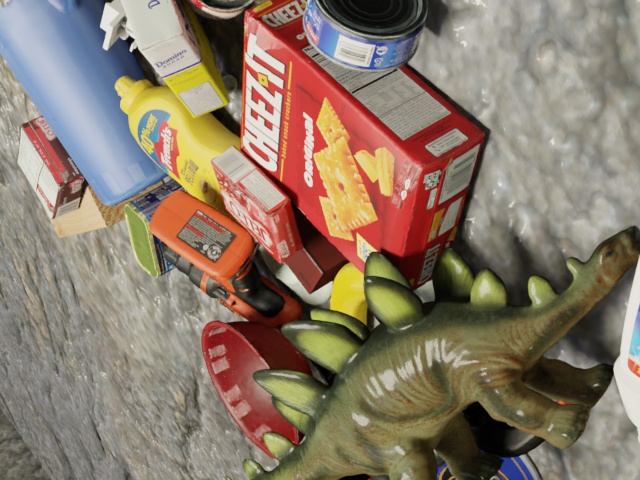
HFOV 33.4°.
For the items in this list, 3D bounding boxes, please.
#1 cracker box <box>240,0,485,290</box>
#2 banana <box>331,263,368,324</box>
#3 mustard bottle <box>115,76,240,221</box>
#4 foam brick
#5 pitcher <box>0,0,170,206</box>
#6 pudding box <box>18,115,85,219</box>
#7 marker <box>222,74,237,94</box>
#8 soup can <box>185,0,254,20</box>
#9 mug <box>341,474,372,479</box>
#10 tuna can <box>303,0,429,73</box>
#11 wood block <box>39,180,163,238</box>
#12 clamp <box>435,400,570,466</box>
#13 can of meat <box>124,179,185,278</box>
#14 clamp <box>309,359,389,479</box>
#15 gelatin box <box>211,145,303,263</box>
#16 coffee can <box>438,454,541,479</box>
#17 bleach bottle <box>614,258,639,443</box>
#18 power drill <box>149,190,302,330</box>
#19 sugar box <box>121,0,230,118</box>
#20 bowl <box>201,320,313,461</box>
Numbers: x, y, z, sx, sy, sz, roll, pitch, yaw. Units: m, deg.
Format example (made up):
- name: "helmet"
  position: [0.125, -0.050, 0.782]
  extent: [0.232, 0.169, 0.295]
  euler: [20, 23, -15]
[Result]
- name: "cracker box"
  position: [0.022, -0.077, 0.864]
  extent: [0.214, 0.072, 0.164]
  euler: [45, 149, 27]
- name: "banana"
  position: [0.034, 0.065, 1.003]
  extent: [0.198, 0.037, 0.069]
  euler: [109, 144, -65]
- name: "mustard bottle"
  position: [-0.137, -0.101, 1.085]
  extent: [0.192, 0.058, 0.096]
  euler: [43, 144, 13]
- name: "foam brick"
  position: [-0.007, 0.001, 1.009]
  extent: [0.078, 0.051, 0.053]
  euler: [53, 153, 12]
- name: "pitcher"
  position: [-0.256, -0.163, 1.182]
  extent: [0.243, 0.145, 0.149]
  euler: [61, -168, -9]
- name: "pudding box"
  position: [-0.316, -0.084, 1.251]
  extent: [0.090, 0.039, 0.114]
  euler: [58, 154, 8]
- name: "marker"
  position: [-0.120, -0.153, 1.078]
  extent: [0.121, 0.020, 0.020]
  euler: [5, 122, 57]
- name: "soup can"
  position: [-0.080, -0.216, 0.866]
  extent: [0.068, 0.068, 0.102]
  euler: [65, 175, -10]
- name: "mug"
  position: [0.017, 0.242, 1.147]
  extent: [0.081, 0.117, 0.093]
  euler: [90, 177, -53]
- name: "tuna can"
  position: [0.033, -0.160, 0.751]
  extent: [0.086, 0.086, 0.034]
  euler: [48, 149, 20]
- name: "wood block"
  position: [-0.284, -0.067, 1.356]
  extent: [0.206, 0.090, 0.091]
  euler: [-8, 110, 61]
- name: "clamp"
  position: [0.128, 0.150, 0.885]
  extent: [0.172, 0.039, 0.120]
  euler: [4, 91, 42]
- name: "can of meat"
  position: [-0.172, -0.016, 1.228]
  extent: [0.058, 0.083, 0.102]
  euler: [35, 144, 38]
- name: "clamp"
  position: [0.056, 0.192, 1.031]
  extent: [0.209, 0.164, 0.036]
  euler: [35, 122, -29]
- name: "gelatin box"
  position: [-0.057, -0.031, 0.954]
  extent: [0.089, 0.030, 0.073]
  euler: [44, 161, 32]
- name: "coffee can"
  position: [0.115, 0.242, 0.950]
  extent: [0.103, 0.140, 0.103]
  euler: [40, 147, 32]
- name: "bleach bottle"
  position: [0.238, 0.056, 0.654]
  extent: [0.103, 0.068, 0.251]
  euler: [38, 148, 33]
- name: "power drill"
  position: [-0.110, 0.018, 1.096]
  extent: [0.185, 0.057, 0.187]
  euler: [30, 168, 20]
- name: "sugar box"
  position: [-0.129, -0.181, 0.941]
  extent: [0.176, 0.048, 0.093]
  euler: [65, -177, -77]
- name: "bowl"
  position: [-0.053, 0.141, 1.080]
  extent: [0.162, 0.055, 0.162]
  euler: [40, 146, 34]
